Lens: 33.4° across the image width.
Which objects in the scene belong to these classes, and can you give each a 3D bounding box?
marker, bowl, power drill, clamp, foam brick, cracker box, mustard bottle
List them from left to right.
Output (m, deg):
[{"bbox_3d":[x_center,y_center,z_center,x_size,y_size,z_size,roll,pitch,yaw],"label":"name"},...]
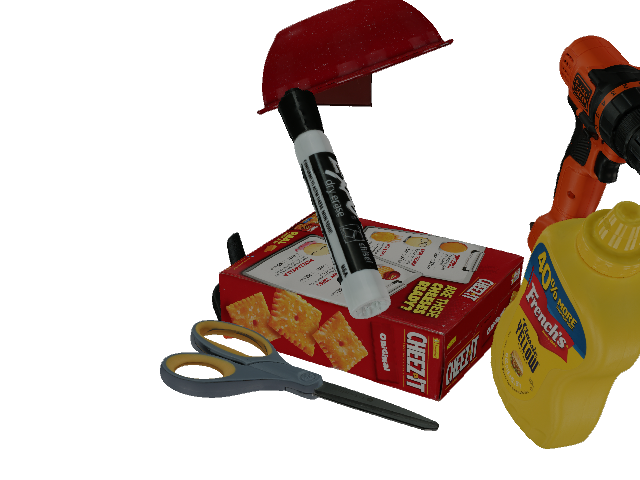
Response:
[{"bbox_3d":[-0.067,0.050,1.247,0.120,0.039,0.171,-1,39,13],"label":"clamp"},{"bbox_3d":[0.004,-0.021,0.490,0.020,0.121,0.020,-15,-27,-8],"label":"marker"},{"bbox_3d":[0.011,-0.159,1.053,0.078,0.051,0.053,1,12,-3],"label":"foam brick"},{"bbox_3d":[0.018,-0.150,0.827,0.162,0.055,0.162,-20,7,2],"label":"bowl"},{"bbox_3d":[0.045,0.049,0.926,0.214,0.072,0.163,14,29,29],"label":"cracker box"},{"bbox_3d":[0.157,0.043,0.649,0.058,0.096,0.192,-6,-36,-13],"label":"mustard bottle"},{"bbox_3d":[0.217,-0.041,0.815,0.057,0.188,0.184,2,34,-8],"label":"power drill"}]

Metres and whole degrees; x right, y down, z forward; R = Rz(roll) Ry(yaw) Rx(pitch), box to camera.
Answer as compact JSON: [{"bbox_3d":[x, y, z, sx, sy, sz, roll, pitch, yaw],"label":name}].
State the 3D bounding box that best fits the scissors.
[{"bbox_3d":[-0.027,0.102,0.728,0.202,0.016,0.096,24,32,37],"label":"scissors"}]
